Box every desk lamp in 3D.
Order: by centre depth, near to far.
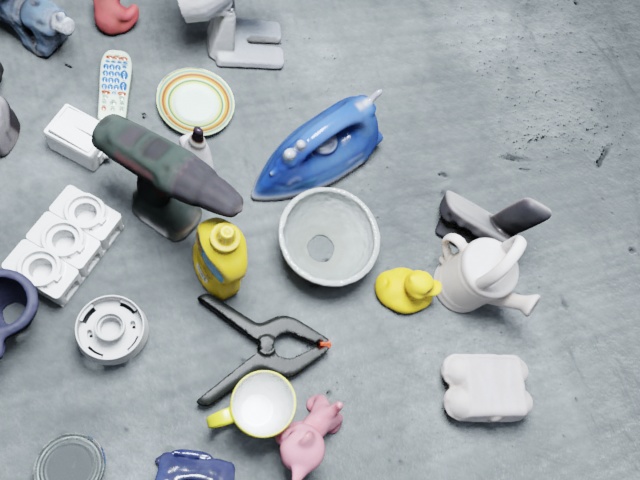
[{"bbox_3d":[-0.146,-0.393,0.948,0.203,0.213,0.118,-2,72,-16],"label":"desk lamp"}]

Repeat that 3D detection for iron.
[{"bbox_3d":[-0.001,-0.159,0.945,0.259,0.141,0.118,-37,84,-23],"label":"iron"}]

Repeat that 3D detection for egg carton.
[{"bbox_3d":[0.266,0.237,0.919,0.150,0.069,0.107,3,71,-14],"label":"egg carton"}]

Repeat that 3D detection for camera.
[{"bbox_3d":[-0.516,-0.217,0.847,0.143,0.100,0.137,21,67,-7],"label":"camera"}]

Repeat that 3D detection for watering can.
[{"bbox_3d":[0.273,0.051,0.917,0.173,0.194,0.101,23,67,-6],"label":"watering can"}]

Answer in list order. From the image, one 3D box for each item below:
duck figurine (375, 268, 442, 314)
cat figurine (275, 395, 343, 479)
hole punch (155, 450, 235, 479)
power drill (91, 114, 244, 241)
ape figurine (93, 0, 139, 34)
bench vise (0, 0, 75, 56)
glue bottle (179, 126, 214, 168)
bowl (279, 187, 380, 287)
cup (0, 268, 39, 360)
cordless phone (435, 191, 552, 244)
[{"bbox_3d":[0.147,0.075,0.934,0.105,0.086,0.077,11,69,-11],"label":"duck figurine"},{"bbox_3d":[-0.013,0.275,0.803,0.067,0.117,0.128,45,66,4],"label":"cat figurine"},{"bbox_3d":[-0.170,0.332,0.755,0.109,0.091,0.101,12,69,-11],"label":"hole punch"},{"bbox_3d":[-0.215,-0.076,0.821,0.229,0.208,0.076,34,66,-1],"label":"power drill"},{"bbox_3d":[-0.348,-0.398,0.960,0.078,0.092,0.076,37,66,0],"label":"ape figurine"},{"bbox_3d":[-0.467,-0.397,0.858,0.207,0.219,0.121,14,68,-10],"label":"bench vise"},{"bbox_3d":[-0.188,-0.126,0.865,0.037,0.173,0.078,-35,83,-23],"label":"glue bottle"},{"bbox_3d":[0.009,0.003,0.927,0.168,0.074,0.167,5,70,-13],"label":"bowl"},{"bbox_3d":[-0.418,0.106,0.764,0.092,0.095,0.118,-1,72,-15],"label":"cup"},{"bbox_3d":[0.289,-0.048,0.961,0.147,0.185,0.094,27,67,-5],"label":"cordless phone"}]
